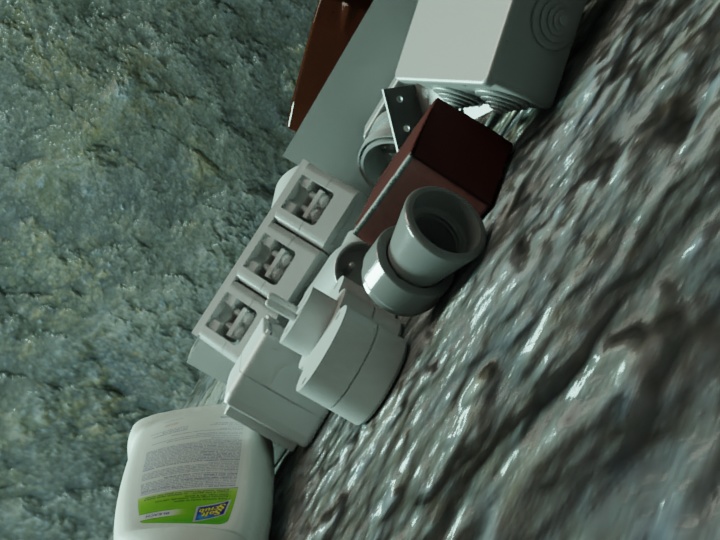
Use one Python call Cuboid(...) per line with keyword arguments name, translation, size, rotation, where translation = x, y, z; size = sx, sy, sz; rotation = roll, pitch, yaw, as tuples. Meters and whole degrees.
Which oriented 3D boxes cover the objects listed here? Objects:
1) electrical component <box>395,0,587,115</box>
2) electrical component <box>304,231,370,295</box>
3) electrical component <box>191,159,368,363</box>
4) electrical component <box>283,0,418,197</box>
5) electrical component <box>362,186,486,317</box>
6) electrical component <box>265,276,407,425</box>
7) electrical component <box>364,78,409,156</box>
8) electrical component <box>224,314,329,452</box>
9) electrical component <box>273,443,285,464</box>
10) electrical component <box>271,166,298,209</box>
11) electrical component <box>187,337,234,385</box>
Cuboid(name="electrical component", translation=(0.073, -0.134, 0.573), size=(0.100, 0.048, 0.099), rotation=(20, 92, 58))
Cuboid(name="electrical component", translation=(0.000, 0.000, 0.723), size=(0.079, 0.044, 0.077), rotation=(-63, 7, -26))
Cuboid(name="electrical component", translation=(-0.042, 0.008, 0.799), size=(0.150, 0.062, 0.089), rotation=(-57, -26, -3))
Cuboid(name="electrical component", translation=(0.032, -0.150, 0.877), size=(0.186, 0.105, 0.060), rotation=(-57, 7, 19))
Cuboid(name="electrical component", translation=(0.030, -0.008, 0.535), size=(0.055, 0.045, 0.045), rotation=(-53, 9, 46))
Cuboid(name="electrical component", translation=(-0.020, 0.034, 0.604), size=(0.052, 0.074, 0.138), rotation=(-59, 7, 8))
Cuboid(name="electrical component", translation=(0.052, -0.128, 0.820), size=(0.096, 0.062, 0.061), rotation=(-58, 7, 13))
Cuboid(name="electrical component", translation=(-0.052, 0.074, 0.711), size=(0.061, 0.062, 0.096), rotation=(-59, 7, 1))
Cuboid(name="electrical component", translation=(-0.081, 0.119, 0.792), size=(0.083, 0.047, 0.075), rotation=(-57, 7, 20))
Cuboid(name="electrical component", translation=(-0.036, -0.059, 1.043), size=(0.099, 0.099, 0.064), rotation=(-53, 16, 45))
Cuboid(name="electrical component", translation=(-0.066, 0.029, 0.886), size=(0.150, 0.089, 0.062), rotation=(-60, 7, 0))
